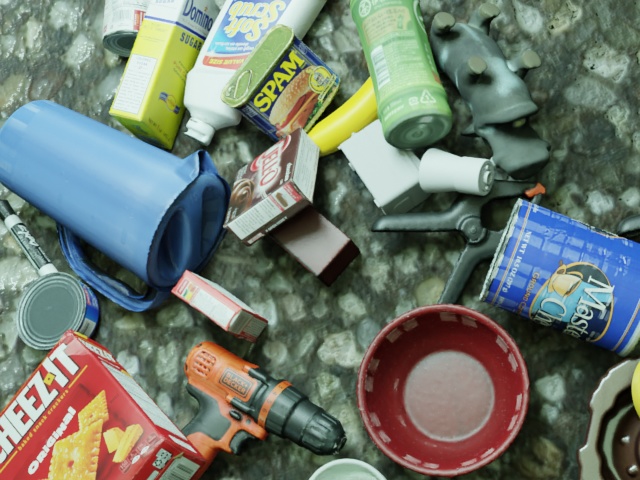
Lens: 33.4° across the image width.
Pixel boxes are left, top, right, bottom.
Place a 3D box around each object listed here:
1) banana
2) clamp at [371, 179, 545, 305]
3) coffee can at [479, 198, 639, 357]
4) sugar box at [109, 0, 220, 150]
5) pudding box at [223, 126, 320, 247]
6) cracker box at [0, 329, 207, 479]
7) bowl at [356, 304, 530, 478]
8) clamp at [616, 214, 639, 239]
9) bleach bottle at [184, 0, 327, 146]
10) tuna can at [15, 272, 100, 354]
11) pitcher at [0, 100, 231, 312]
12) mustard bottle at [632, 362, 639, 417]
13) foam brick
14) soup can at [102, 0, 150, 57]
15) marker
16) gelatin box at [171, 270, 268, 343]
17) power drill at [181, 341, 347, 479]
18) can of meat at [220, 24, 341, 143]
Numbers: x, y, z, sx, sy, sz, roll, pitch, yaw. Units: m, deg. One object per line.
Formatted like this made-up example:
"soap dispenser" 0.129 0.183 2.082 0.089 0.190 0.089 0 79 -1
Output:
"banana" 0.049 -0.155 1.126 0.070 0.037 0.198 30 81 42
"clamp" 0.139 -0.013 1.053 0.171 0.039 0.120 -41 93 -2
"coffee can" 0.230 0.034 0.976 0.140 0.103 0.103 21 81 7
"sugar box" -0.165 -0.197 1.159 0.048 0.093 0.176 17 80 17
"pudding box" -0.047 -0.054 1.075 0.090 0.039 0.113 -35 27 24
"cracker box" -0.232 0.209 1.037 0.164 0.072 0.214 -51 46 -3
"bowl" 0.119 0.144 1.013 0.162 0.055 0.162 -4 74 13
"clamp" 0.408 -0.021 0.993 0.210 0.036 0.165 -42 70 0
"bleach bottle" -0.069 -0.215 1.157 0.103 0.068 0.251 26 85 21
"tuna can" -0.280 0.080 1.139 0.086 0.033 0.086 -7 68 18
"pitcher" -0.227 -0.045 1.123 0.243 0.145 0.149 27 64 23
"mustard bottle" 0.314 0.142 0.901 0.096 0.058 0.191 -2 76 1
"foam brick" -0.007 0.001 1.086 0.078 0.053 0.051 40 88 20
"soup can" -0.209 -0.265 1.202 0.068 0.068 0.102 -3 75 14
"marker" -0.328 0.000 1.187 0.020 0.020 0.121 -41 69 1
"gelatin box" -0.099 0.068 1.072 0.073 0.089 0.030 33 88 20
"power drill" -0.088 0.215 1.048 0.185 0.057 0.187 28 81 23
"can of meat" -0.039 -0.158 1.114 0.102 0.083 0.058 -52 34 -1
